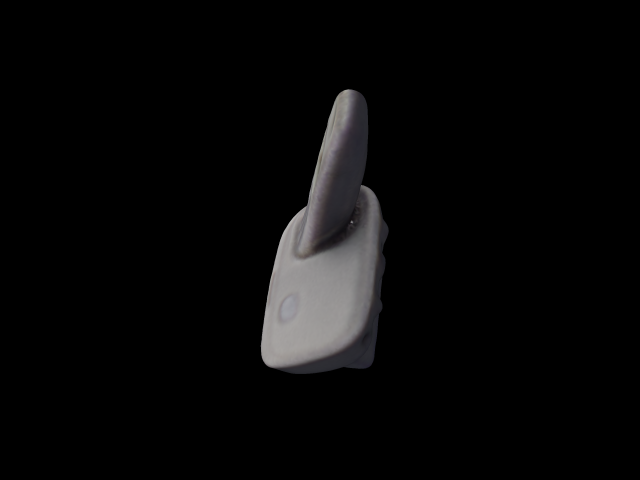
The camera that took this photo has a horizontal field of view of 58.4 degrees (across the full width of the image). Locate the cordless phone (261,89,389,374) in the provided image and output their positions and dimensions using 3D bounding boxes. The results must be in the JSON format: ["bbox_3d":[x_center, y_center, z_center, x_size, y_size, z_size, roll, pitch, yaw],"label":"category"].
[{"bbox_3d":[0.004,0.001,0.400,0.094,0.185,0.147,3,55,2],"label":"cordless phone"}]
